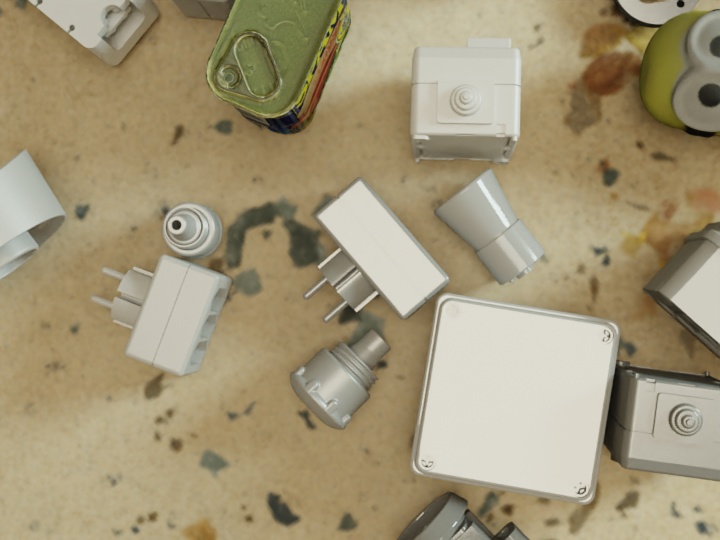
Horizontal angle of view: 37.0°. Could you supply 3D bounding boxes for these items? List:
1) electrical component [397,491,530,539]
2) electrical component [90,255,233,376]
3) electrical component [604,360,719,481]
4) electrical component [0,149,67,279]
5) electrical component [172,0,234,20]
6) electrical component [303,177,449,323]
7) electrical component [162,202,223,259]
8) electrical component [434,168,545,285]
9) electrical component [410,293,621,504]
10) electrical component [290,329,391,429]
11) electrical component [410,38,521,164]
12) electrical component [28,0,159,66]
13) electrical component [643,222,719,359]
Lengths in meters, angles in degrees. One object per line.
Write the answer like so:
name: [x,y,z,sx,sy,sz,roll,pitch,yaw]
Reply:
electrical component: [0.056,0.172,0.646,0.078,0.058,0.057,-44,88,1]
electrical component: [-0.129,0.022,0.670,0.077,0.047,0.065,21,89,5]
electrical component: [0.179,0.090,0.620,0.062,0.096,0.061,7,91,5]
electrical component: [-0.232,-0.027,0.656,0.099,0.099,0.064,-37,92,2]
electrical component: [-0.111,-0.206,0.677,0.076,0.047,0.083,6,88,4]
electrical component: [0.000,0.000,0.661,0.076,0.047,0.083,-41,86,1]
electrical component: [-0.106,-0.025,0.662,0.035,0.061,0.035,0,88,4]
electrical component: [0.082,-0.024,0.660,0.044,0.044,0.065,-38,90,2]
electrical component: [0.092,0.075,0.647,0.109,0.056,0.108,9,89,4]
electrical component: [-0.009,0.064,0.662,0.062,0.048,0.048,-44,86,-5]
electrical component: [0.062,-0.101,0.636,0.062,0.096,0.061,2,86,4]
electrical component: [-0.178,-0.177,0.676,0.089,0.056,0.050,40,91,5]
electrical component: [0.230,0.027,0.628,0.113,0.078,0.057,42,94,5]
